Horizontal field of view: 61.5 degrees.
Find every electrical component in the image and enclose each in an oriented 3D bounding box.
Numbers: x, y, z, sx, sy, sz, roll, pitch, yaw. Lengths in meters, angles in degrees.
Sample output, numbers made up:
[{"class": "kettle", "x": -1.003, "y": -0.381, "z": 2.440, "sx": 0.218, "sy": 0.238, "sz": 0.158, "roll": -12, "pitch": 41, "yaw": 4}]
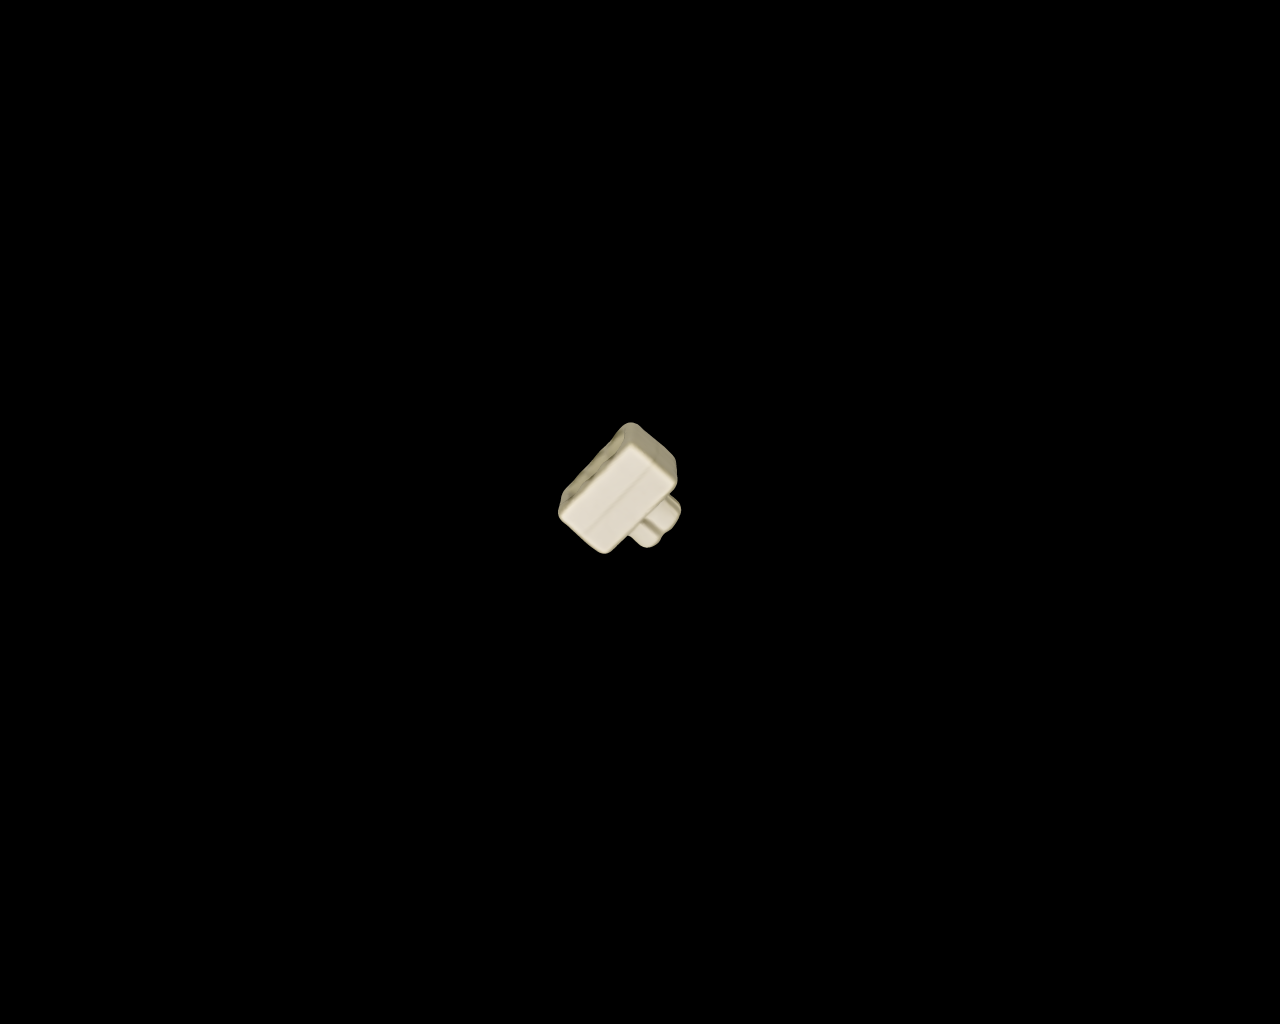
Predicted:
[{"class": "electrical component", "x": 0.001, "y": -0.003, "z": 0.650, "sx": 0.076, "sy": 0.065, "sz": 0.047, "roll": 41, "pitch": 16, "yaw": -14}]
